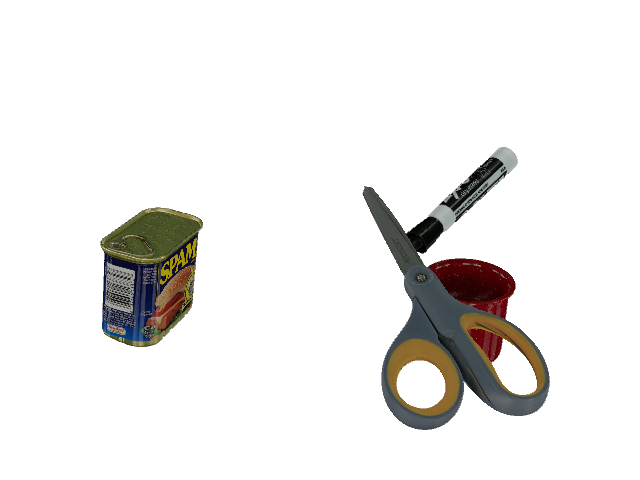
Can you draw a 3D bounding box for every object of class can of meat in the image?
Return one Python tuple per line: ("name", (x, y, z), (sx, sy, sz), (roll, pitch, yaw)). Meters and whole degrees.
("can of meat", (-0.143, 0.030, 0.900), (0.057, 0.084, 0.102), (14, 25, 14))

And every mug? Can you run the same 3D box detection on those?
("mug", (0.143, 0.069, 1.088), (0.093, 0.081, 0.117), (-3, 28, -10))

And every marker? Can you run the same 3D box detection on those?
("marker", (0.103, -0.029, 0.782), (0.121, 0.020, 0.020), (-41, 23, -30))

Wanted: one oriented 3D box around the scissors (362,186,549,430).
("scissors", (0.047, 0.037, 0.612), (0.096, 0.016, 0.202), (-26, 45, -21))
